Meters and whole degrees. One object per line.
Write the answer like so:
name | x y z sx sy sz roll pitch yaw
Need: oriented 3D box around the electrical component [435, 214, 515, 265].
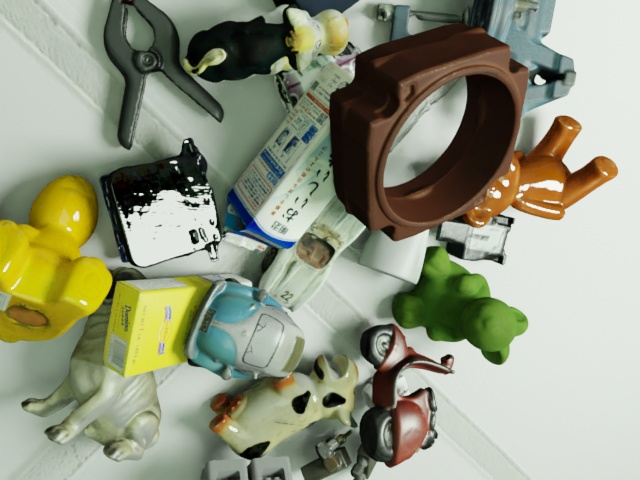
electrical component | 0.208 -0.008 0.754 0.119 0.048 0.074 5 100 -18

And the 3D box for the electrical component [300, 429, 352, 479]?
electrical component | 0.012 0.298 0.739 0.078 0.102 0.045 -27 71 9

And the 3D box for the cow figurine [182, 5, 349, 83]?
cow figurine | -0.058 -0.205 0.561 0.168 0.098 0.068 -4 112 24

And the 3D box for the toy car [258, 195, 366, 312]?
toy car | -0.001 -0.002 0.677 0.073 0.056 0.201 34 98 -21

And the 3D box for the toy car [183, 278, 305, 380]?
toy car | -0.071 0.116 0.616 0.109 0.103 0.161 -65 148 -11

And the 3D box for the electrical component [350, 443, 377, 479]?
electrical component | 0.070 0.313 0.779 0.094 0.021 0.063 -47 146 -45

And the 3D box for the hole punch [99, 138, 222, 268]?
hole punch | -0.182 -0.033 0.611 0.116 0.092 0.142 -17 98 -33

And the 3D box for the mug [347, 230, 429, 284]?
mug | 0.095 -0.008 0.710 0.110 0.080 0.107 22 86 16

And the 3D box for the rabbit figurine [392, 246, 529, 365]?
rabbit figurine | 0.197 0.106 0.710 0.159 0.170 0.121 34 91 -21

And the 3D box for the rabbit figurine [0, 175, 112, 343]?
rabbit figurine | -0.277 0.015 0.562 0.122 0.173 0.162 16 141 -20

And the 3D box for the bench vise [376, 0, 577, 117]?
bench vise | 0.187 -0.242 0.663 0.241 0.129 0.223 8 110 2

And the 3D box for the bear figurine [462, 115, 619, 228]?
bear figurine | 0.262 -0.088 0.702 0.196 0.120 0.132 0 142 -31

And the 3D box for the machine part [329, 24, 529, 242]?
machine part | 0.116 -0.109 0.575 0.201 0.087 0.200 -21 135 -17

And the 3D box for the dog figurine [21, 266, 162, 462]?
dog figurine | -0.222 0.144 0.635 0.190 0.121 0.172 -61 146 -15

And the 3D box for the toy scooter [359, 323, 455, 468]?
toy scooter | 0.122 0.204 0.719 0.135 0.075 0.184 4 79 -20

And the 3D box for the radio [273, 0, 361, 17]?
radio | -0.023 -0.359 0.589 0.131 0.073 0.229 -35 112 -8

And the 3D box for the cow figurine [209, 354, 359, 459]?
cow figurine | -0.034 0.218 0.710 0.195 0.086 0.127 -33 112 -5
